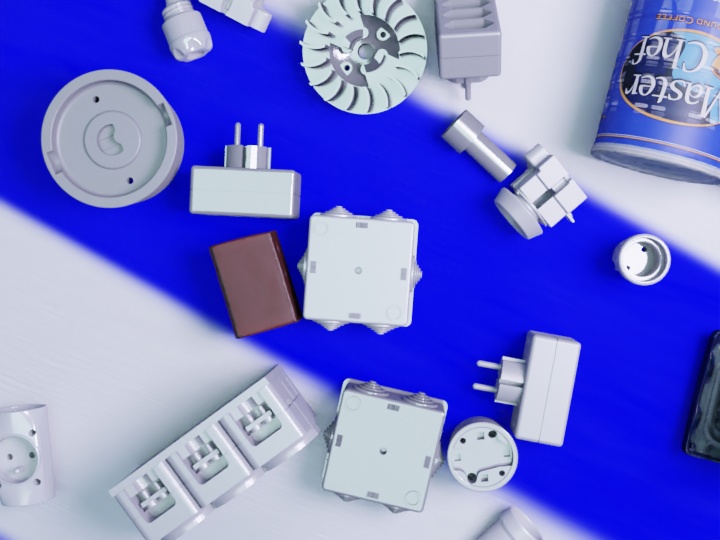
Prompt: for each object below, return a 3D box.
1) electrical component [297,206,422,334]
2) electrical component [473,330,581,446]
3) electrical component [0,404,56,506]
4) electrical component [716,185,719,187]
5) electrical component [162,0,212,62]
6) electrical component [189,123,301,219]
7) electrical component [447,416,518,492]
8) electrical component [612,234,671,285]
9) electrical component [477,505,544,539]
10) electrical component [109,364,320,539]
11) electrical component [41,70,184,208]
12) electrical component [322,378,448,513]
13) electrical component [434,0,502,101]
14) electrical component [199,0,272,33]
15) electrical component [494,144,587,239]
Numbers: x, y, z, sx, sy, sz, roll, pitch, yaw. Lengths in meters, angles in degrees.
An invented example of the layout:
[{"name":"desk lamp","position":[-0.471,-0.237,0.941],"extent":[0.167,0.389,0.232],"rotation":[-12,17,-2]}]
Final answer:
[{"name":"electrical component","position":[0.000,0.000,0.866],"extent":[0.100,0.048,0.099],"rotation":[4,91,3]},{"name":"electrical component","position":[0.129,0.090,0.862],"extent":[0.076,0.047,0.083],"rotation":[10,92,3]},{"name":"electrical component","position":[-0.295,0.153,0.888],"extent":[0.079,0.044,0.077],"rotation":[-5,91,3]},{"name":"electrical component","position":[0.329,-0.100,0.839],"extent":[0.062,0.061,0.096],"rotation":[23,93,2]},{"name":"electrical component","position":[-0.145,-0.203,0.876],"extent":[0.035,0.035,0.061],"rotation":[-22,88,3]},{"name":"electrical component","position":[-0.091,-0.081,0.869],"extent":[0.083,0.047,0.075],"rotation":[3,92,3]},{"name":"electrical component","position":[0.097,0.146,0.865],"extent":[0.055,0.047,0.055],"rotation":[0,92,3]},{"name":"electrical component","position":[0.222,-0.009,0.855],"extent":[0.040,0.046,0.040],"rotation":[0,92,3]},{"name":"electrical component","position":[0.119,0.220,0.871],"extent":[0.046,0.040,0.040],"rotation":[-43,89,9]},{"name":"electrical component","position":[-0.111,0.148,0.855],"extent":[0.150,0.089,0.061],"rotation":[-36,89,3]},{"name":"electrical component","position":[-0.194,-0.103,0.867],"extent":[0.108,0.060,0.108],"rotation":[0,92,3]},{"name":"electrical component","position":[0.019,0.142,0.868],"extent":[0.100,0.048,0.099],"rotation":[13,92,3]},{"name":"electrical component","position":[0.084,-0.171,0.849],"extent":[0.047,0.083,0.075],"rotation":[-3,130,3]},{"name":"electrical component","position":[-0.094,-0.231,0.865],"extent":[0.066,0.048,0.055],"rotation":[28,105,2]},{"name":"electrical component","position":[0.141,-0.058,0.857],"extent":[0.055,0.048,0.066],"rotation":[-41,101,1]}]
